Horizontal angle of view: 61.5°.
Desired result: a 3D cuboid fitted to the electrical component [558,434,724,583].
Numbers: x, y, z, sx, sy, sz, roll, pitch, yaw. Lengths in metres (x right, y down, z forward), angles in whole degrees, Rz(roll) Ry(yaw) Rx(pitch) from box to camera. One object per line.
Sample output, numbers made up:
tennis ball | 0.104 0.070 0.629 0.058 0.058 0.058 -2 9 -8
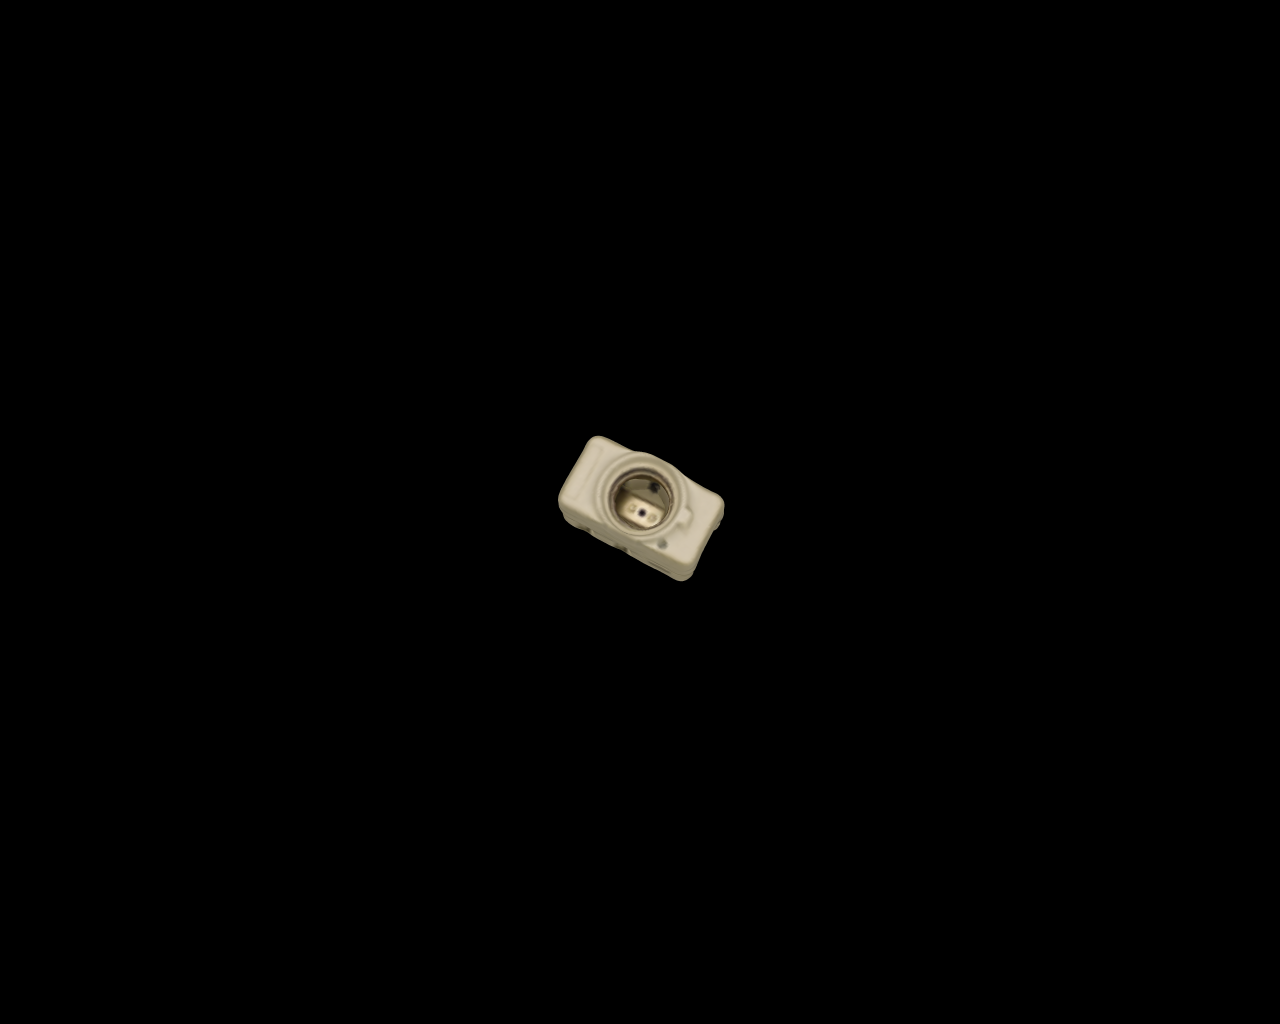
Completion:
electrical component | 0.001 -0.003 0.650 0.089 0.050 0.055 27 -14 7
